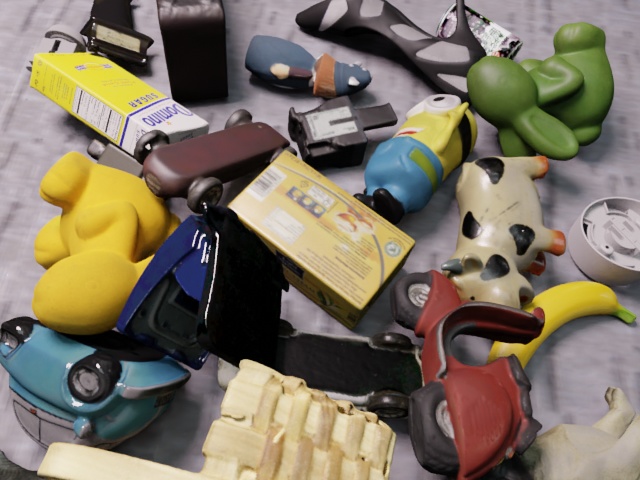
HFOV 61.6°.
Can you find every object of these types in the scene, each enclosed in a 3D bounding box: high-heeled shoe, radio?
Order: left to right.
[{"bbox_3d":[-0.161,-0.294,0.649,0.073,0.131,0.229,-9,65,-12],"label":"radio"},{"bbox_3d":[0.089,-0.240,0.699,0.249,0.086,0.145,1,98,18],"label":"high-heeled shoe"}]

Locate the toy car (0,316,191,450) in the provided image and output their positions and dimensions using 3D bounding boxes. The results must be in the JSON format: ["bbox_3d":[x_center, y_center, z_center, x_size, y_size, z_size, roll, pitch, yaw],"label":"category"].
[{"bbox_3d":[-0.203,0.128,0.455,0.162,0.109,0.103,16,88,14],"label":"toy car"}]

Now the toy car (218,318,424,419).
[{"bbox_3d":[0.007,0.120,0.501,0.202,0.056,0.073,8,57,-2],"label":"toy car"}]

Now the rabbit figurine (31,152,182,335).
[{"bbox_3d":[-0.190,0.025,0.483,0.162,0.122,0.173,26,25,-19],"label":"rabbit figurine"}]

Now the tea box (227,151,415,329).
[{"bbox_3d":[-0.001,-0.002,0.553,0.170,0.068,0.098,39,67,12],"label":"tea box"}]

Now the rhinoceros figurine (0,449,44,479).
[{"bbox_3d":[-0.268,0.210,0.421,0.190,0.073,0.112,5,65,-3],"label":"rhinoceros figurine"}]

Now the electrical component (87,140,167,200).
[{"bbox_3d":[-0.208,-0.067,0.583,0.102,0.045,0.078,25,92,10],"label":"electrical component"}]

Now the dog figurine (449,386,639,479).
[{"bbox_3d":[0.224,0.231,0.453,0.191,0.121,0.172,-28,65,-2],"label":"dog figurine"}]

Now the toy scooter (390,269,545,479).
[{"bbox_3d":[0.137,0.106,0.457,0.135,0.075,0.184,-2,57,-4],"label":"toy scooter"}]

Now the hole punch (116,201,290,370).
[{"bbox_3d":[-0.091,0.048,0.447,0.092,0.142,0.116,-8,57,26],"label":"hole punch"}]

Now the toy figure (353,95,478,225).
[{"bbox_3d":[0.108,-0.087,0.596,0.082,0.089,0.180,19,60,32],"label":"toy figure"}]

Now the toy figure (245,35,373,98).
[{"bbox_3d":[-0.013,-0.209,0.663,0.154,0.057,0.064,17,69,-2],"label":"toy figure"}]

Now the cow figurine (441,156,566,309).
[{"bbox_3d":[0.179,-0.002,0.561,0.127,0.085,0.195,5,61,-2],"label":"cow figurine"}]

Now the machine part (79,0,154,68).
[{"bbox_3d":[-0.255,-0.272,0.672,0.084,0.039,0.139,3,55,-32],"label":"machine part"}]

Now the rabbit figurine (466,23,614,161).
[{"bbox_3d":[0.244,-0.160,0.631,0.170,0.121,0.159,-5,85,-24],"label":"rabbit figurine"}]

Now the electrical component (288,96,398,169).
[{"bbox_3d":[0.027,-0.127,0.629,0.119,0.047,0.075,-17,67,-13],"label":"electrical component"}]

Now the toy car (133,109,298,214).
[{"bbox_3d":[-0.102,-0.085,0.565,0.089,0.053,0.202,37,33,12],"label":"toy car"}]
